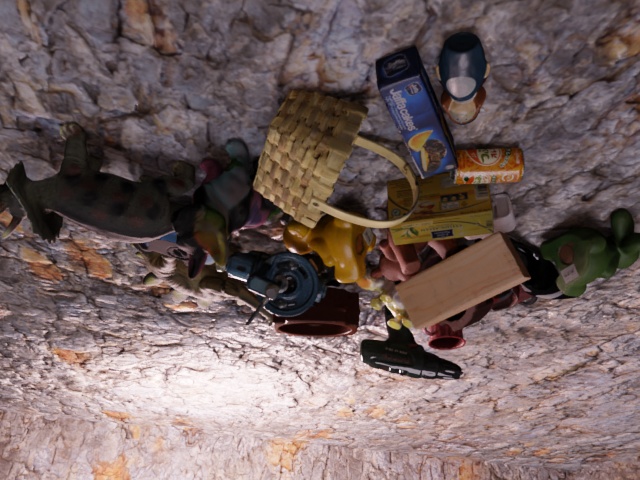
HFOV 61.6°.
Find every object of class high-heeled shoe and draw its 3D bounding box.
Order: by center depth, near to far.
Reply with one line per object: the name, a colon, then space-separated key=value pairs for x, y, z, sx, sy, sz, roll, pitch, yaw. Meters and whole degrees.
high-heeled shoe: x=0.414 y=0.049 z=1.044 sx=0.249 sy=0.086 sz=0.145 roll=22 pitch=171 yaw=3

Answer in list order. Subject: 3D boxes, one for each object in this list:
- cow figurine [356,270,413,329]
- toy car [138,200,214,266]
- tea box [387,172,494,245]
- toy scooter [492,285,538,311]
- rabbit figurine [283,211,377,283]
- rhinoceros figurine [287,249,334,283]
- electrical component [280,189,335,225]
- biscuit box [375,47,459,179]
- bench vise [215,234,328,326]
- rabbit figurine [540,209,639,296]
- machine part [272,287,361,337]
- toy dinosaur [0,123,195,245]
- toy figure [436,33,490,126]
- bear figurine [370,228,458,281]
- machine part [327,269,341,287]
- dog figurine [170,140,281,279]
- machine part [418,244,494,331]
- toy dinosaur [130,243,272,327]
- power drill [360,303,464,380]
cow figurine: x=0.156 y=0.112 z=1.194 sx=0.167 sy=0.098 sz=0.068 roll=48 pitch=140 yaw=-13
toy car: x=-0.257 y=-0.020 z=0.999 sx=0.161 sy=0.103 sz=0.109 roll=19 pitch=148 yaw=-15
tea box: x=0.203 y=-0.056 z=0.914 sx=0.170 sy=0.098 sz=0.068 roll=-6 pitch=146 yaw=17
toy scooter: x=0.386 y=0.107 z=1.180 sx=0.184 sy=0.075 sz=0.135 roll=-10 pitch=145 yaw=14
rabbit figurine: x=-0.002 y=-0.003 z=1.005 sx=0.173 sy=0.122 sz=0.162 roll=4 pitch=151 yaw=35
rhinoceros figurine: x=-0.047 y=0.063 z=1.133 sx=0.190 sy=0.073 sz=0.112 roll=-9 pitch=115 yaw=38
electrical component: x=-0.019 y=-0.069 z=0.907 sx=0.078 sy=0.102 sz=0.045 roll=-19 pitch=129 yaw=43
biscuit box: x=0.142 y=-0.174 z=0.764 sx=0.059 sy=0.063 sz=0.202 roll=-14 pitch=144 yaw=23
bench vise: x=-0.096 y=0.068 z=0.980 sx=0.224 sy=0.128 sz=0.240 roll=28 pitch=-175 yaw=0
rabbit figurine: x=0.535 y=0.013 z=1.015 sx=0.170 sy=0.121 sz=0.159 roll=-5 pitch=144 yaw=-22
machine part: x=-0.010 y=0.171 z=1.267 sx=0.201 sy=0.087 sz=0.201 roll=2 pitch=162 yaw=-1
toy dinosaur: x=-0.327 y=-0.057 z=0.867 sx=0.405 sy=0.192 sz=0.131 roll=14 pitch=148 yaw=-15
toy figure: x=0.191 y=-0.204 z=0.722 sx=0.064 sy=0.058 sz=0.154 roll=32 pitch=163 yaw=30
bear figurine: x=0.170 y=0.037 z=1.039 sx=0.120 sy=0.132 sz=0.195 roll=-18 pitch=145 yaw=-17
machine part: x=0.047 y=0.057 z=1.161 sx=0.084 sy=0.039 sz=0.138 roll=7 pitch=146 yaw=-17
dog figurine: x=-0.145 y=-0.034 z=0.865 sx=0.108 sy=0.219 sz=0.191 roll=-18 pitch=141 yaw=35
machine part: x=0.270 y=0.091 z=1.078 sx=0.056 sy=0.179 sz=0.179 roll=-13 pitch=155 yaw=-25
toy dinosaur: x=-0.252 y=0.081 z=1.167 sx=0.471 sy=0.105 sz=0.199 roll=35 pitch=144 yaw=-28
power drill: x=0.211 y=0.219 z=1.249 sx=0.232 sy=0.207 sz=0.086 roll=2 pitch=154 yaw=5
